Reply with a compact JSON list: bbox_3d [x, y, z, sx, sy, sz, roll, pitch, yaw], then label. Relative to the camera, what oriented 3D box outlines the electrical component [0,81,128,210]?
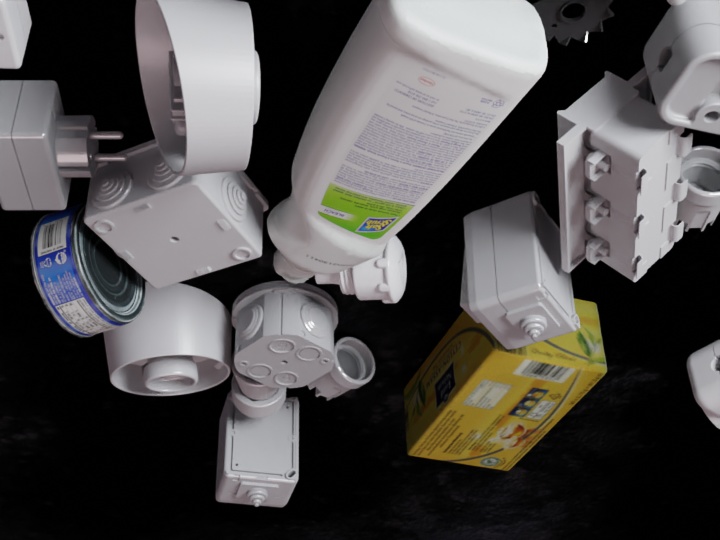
[{"bbox_3d":[-0.179,-0.074,0.642,0.077,0.047,0.065,0,142,-3],"label":"electrical component"}]

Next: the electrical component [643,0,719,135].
[{"bbox_3d":[0.210,-0.113,0.597,0.095,0.059,0.053,9,141,-14],"label":"electrical component"}]

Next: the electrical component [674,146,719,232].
[{"bbox_3d":[0.220,-0.051,0.697,0.040,0.040,0.046,-1,149,-1],"label":"electrical component"}]

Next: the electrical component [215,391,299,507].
[{"bbox_3d":[-0.088,0.159,0.908,0.062,0.096,0.061,8,141,-13],"label":"electrical component"}]

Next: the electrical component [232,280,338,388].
[{"bbox_3d":[-0.056,0.048,0.803,0.080,0.051,0.080,-1,142,-1],"label":"electrical component"}]

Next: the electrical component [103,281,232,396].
[{"bbox_3d":[-0.146,0.056,0.820,0.099,0.064,0.099,-6,155,-3],"label":"electrical component"}]

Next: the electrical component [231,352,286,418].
[{"bbox_3d":[-0.081,0.087,0.858,0.045,0.045,0.055,2,143,-5],"label":"electrical component"}]

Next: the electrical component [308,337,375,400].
[{"bbox_3d":[-0.017,0.080,0.857,0.040,0.040,0.046,22,142,-28],"label":"electrical component"}]

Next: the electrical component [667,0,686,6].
[{"bbox_3d":[0.154,-0.160,0.555,0.035,0.035,0.061,-22,140,24],"label":"electrical component"}]

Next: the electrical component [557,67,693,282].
[{"bbox_3d":[0.161,-0.052,0.661,0.079,0.063,0.121,-40,145,-18],"label":"electrical component"}]

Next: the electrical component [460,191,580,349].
[{"bbox_3d":[0.104,0.007,0.720,0.061,0.096,0.062,-20,139,26],"label":"electrical component"}]

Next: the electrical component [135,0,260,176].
[{"bbox_3d":[-0.088,-0.099,0.576,0.064,0.099,0.099,0,143,-12],"label":"electrical component"}]

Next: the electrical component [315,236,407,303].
[{"bbox_3d":[0.000,0.000,0.750,0.062,0.048,0.048,-2,143,12],"label":"electrical component"}]

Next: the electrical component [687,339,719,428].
[{"bbox_3d":[0.314,0.095,0.878,0.095,0.053,0.059,27,134,-32],"label":"electrical component"}]

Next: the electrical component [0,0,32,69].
[{"bbox_3d":[-0.212,-0.121,0.554,0.066,0.076,0.047,1,142,-4],"label":"electrical component"}]

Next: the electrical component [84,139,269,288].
[{"bbox_3d":[-0.118,-0.037,0.692,0.100,0.048,0.099,-16,141,19],"label":"electrical component"}]
